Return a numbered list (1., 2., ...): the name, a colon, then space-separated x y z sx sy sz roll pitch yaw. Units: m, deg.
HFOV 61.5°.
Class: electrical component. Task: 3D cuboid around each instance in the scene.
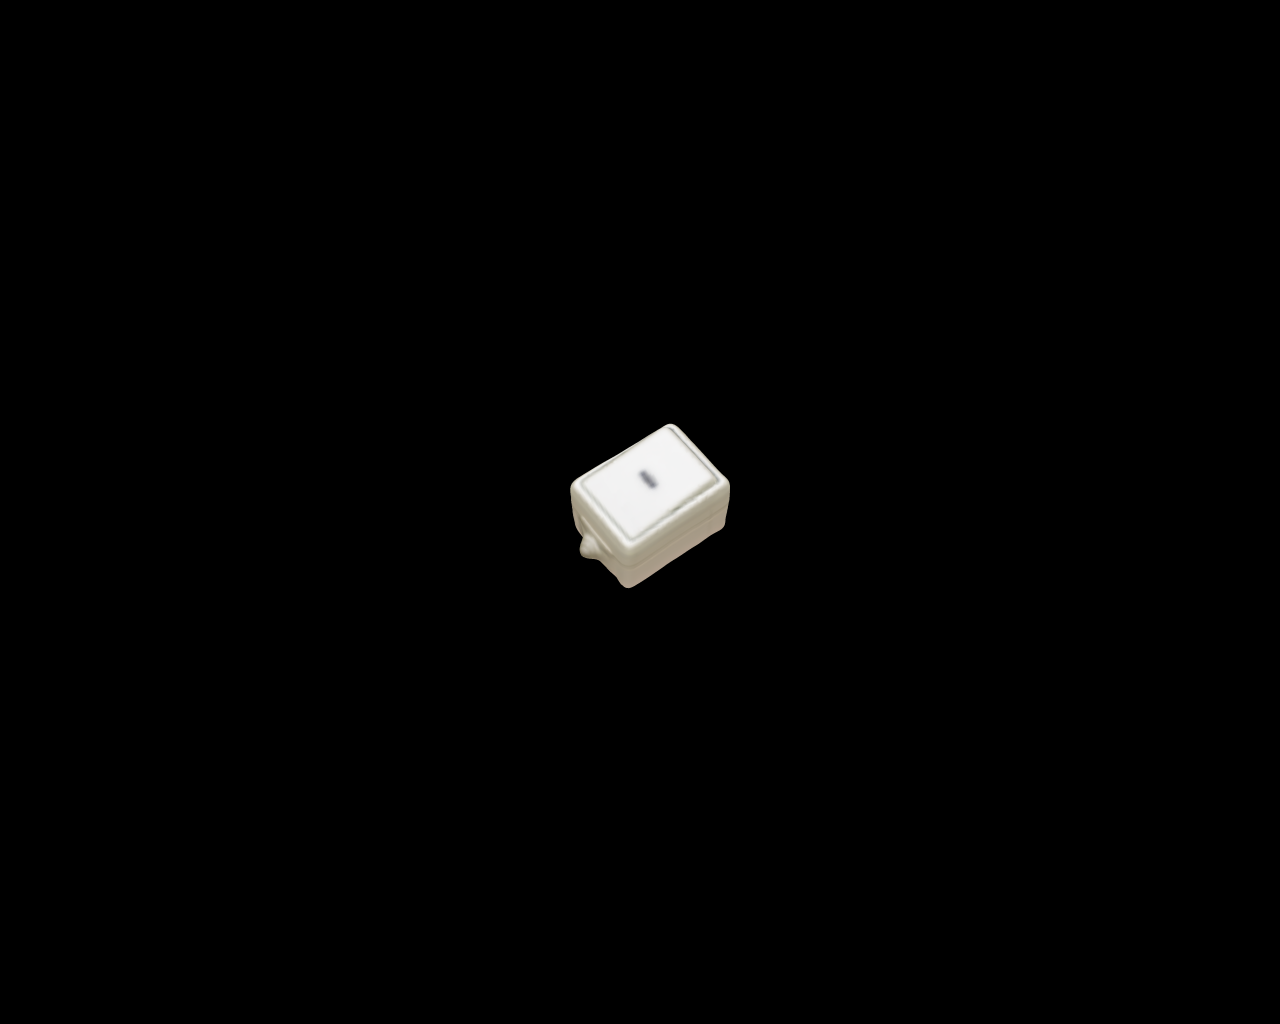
1. electrical component: 0.001 -0.003 0.650 0.096 0.062 0.061 -32 -26 -18
